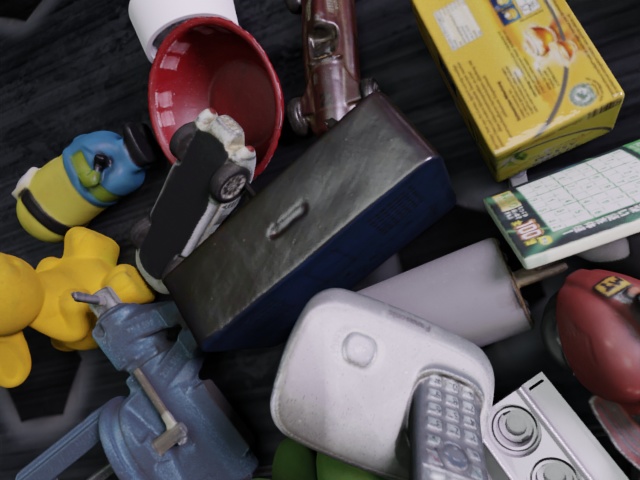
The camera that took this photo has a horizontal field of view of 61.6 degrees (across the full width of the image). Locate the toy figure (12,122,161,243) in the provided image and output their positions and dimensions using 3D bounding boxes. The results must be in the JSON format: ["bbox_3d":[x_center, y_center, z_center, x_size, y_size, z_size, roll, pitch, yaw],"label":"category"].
[{"bbox_3d":[-0.260,-0.063,0.594,0.180,0.082,0.089,-23,70,15],"label":"toy figure"}]

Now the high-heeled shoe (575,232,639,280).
[{"bbox_3d":[0.267,0.053,0.371,0.249,0.086,0.145,12,114,39],"label":"high-heeled shoe"}]

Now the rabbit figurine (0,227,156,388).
[{"bbox_3d":[-0.282,0.058,0.532,0.162,0.173,0.122,-43,72,6],"label":"rabbit figurine"}]

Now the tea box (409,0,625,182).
[{"bbox_3d":[0.147,-0.145,0.424,0.098,0.068,0.169,-24,72,15],"label":"tea box"}]

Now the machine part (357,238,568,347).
[{"bbox_3d":[0.074,0.064,0.430,0.243,0.079,0.079,-23,72,17],"label":"machine part"}]

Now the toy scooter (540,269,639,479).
[{"bbox_3d":[0.218,0.097,0.319,0.075,0.135,0.184,-26,85,-13],"label":"toy scooter"}]

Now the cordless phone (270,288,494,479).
[{"bbox_3d":[0.036,0.126,0.319,0.146,0.184,0.088,24,123,-8],"label":"cordless phone"}]

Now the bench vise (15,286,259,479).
[{"bbox_3d":[-0.181,0.166,0.480,0.240,0.129,0.223,-39,96,-1],"label":"bench vise"}]

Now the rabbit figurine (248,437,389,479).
[{"bbox_3d":[0.013,0.222,0.410,0.159,0.121,0.170,30,108,18],"label":"rabbit figurine"}]

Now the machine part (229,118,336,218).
[{"bbox_3d":[-0.015,-0.048,0.489,0.139,0.084,0.039,-42,45,13],"label":"machine part"}]

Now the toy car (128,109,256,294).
[{"bbox_3d":[-0.124,-0.030,0.515,0.073,0.056,0.201,45,120,18],"label":"toy car"}]

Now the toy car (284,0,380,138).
[{"bbox_3d":[0.008,-0.193,0.521,0.089,0.053,0.202,-8,79,25],"label":"toy car"}]

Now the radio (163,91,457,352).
[{"bbox_3d":[-0.001,-0.001,0.445,0.229,0.131,0.073,-39,68,13],"label":"radio"}]
